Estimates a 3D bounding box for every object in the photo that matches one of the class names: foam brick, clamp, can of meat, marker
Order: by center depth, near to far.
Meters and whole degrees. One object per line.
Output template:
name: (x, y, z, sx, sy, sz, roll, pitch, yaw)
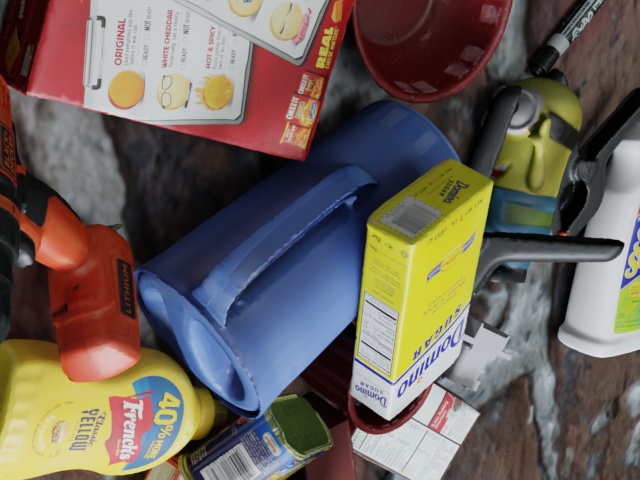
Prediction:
can of meat: (-0.046, 0.161, 0.808, 0.084, 0.057, 0.102, -37, 167, 12)
clamp: (0.120, -0.016, 0.876, 0.210, 0.036, 0.164, -27, 96, 12)
foam brick: (-0.007, 0.180, 0.897, 0.051, 0.053, 0.078, -24, 121, -29)
marker: (0.227, -0.192, 0.953, 0.121, 0.020, 0.020, -50, 131, -11)
clamp: (0.249, -0.075, 1.002, 0.120, 0.039, 0.171, -1, 113, -19)

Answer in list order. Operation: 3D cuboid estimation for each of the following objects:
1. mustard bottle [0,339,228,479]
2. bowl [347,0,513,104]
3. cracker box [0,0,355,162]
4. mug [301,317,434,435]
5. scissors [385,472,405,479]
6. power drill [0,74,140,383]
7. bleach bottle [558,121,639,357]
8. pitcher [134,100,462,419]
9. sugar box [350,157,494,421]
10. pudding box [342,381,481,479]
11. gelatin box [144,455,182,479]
mustard bottle: (-0.147, 0.122, 0.757, 0.191, 0.058, 0.096, 9, 108, -41)
bowl: (0.072, -0.188, 0.806, 0.161, 0.055, 0.162, -16, 118, -33)
cracker box: (-0.083, -0.154, 0.686, 0.213, 0.072, 0.164, 10, 101, -40)
mug: (0.031, 0.092, 0.872, 0.093, 0.082, 0.117, -38, 128, -21)
scissors: (0.063, 0.216, 0.993, 0.201, 0.016, 0.096, -46, 128, -15)
power drill: (-0.166, 0.013, 0.617, 0.057, 0.184, 0.187, -16, 147, 7)
bleach bottle: (0.304, -0.015, 1.062, 0.102, 0.068, 0.251, -8, 110, -36)
pitcher: (-0.005, 0.001, 0.769, 0.242, 0.149, 0.145, -41, 123, -23)
sugar box: (0.070, 0.038, 0.754, 0.093, 0.048, 0.176, -36, 142, -34)
pudding box: (0.077, 0.162, 0.952, 0.113, 0.039, 0.090, 33, 87, -24)
gelatin box: (-0.115, 0.211, 0.824, 0.089, 0.030, 0.073, -61, 150, -3)
